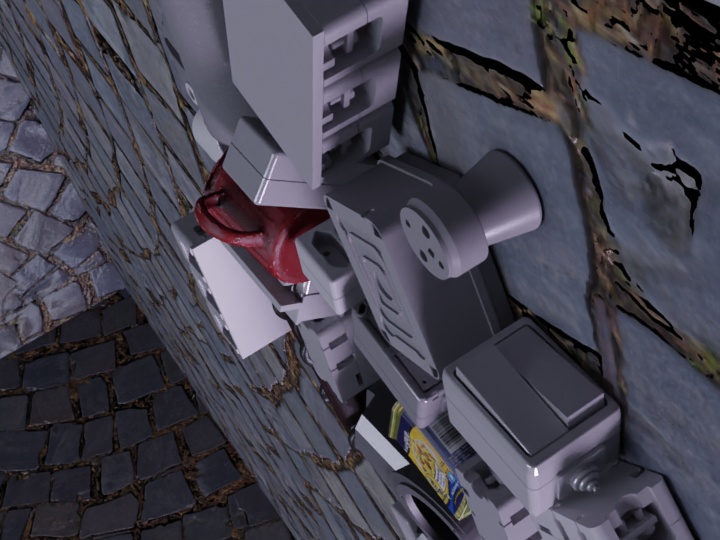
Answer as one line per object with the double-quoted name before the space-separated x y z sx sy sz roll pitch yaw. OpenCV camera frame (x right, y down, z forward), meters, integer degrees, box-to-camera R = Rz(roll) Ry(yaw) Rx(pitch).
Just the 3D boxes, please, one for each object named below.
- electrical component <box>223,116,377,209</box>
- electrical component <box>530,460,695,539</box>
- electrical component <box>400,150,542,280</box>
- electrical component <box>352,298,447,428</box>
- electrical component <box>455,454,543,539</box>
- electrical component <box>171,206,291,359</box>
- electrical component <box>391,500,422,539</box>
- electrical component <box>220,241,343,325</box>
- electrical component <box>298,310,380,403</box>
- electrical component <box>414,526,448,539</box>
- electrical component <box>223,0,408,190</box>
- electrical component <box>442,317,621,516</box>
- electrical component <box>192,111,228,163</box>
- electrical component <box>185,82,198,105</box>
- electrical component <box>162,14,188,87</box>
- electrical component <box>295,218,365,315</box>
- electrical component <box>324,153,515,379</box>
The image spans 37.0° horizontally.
"electrical component" -0.030 -0.082 0.672 0.047 0.083 0.075 47 123 39
"electrical component" 0.137 0.142 0.593 0.055 0.050 0.089 61 165 -9
"electrical component" 0.054 -0.026 0.524 0.045 0.055 0.045 53 164 22
"electrical component" 0.045 0.056 0.703 0.096 0.062 0.061 52 164 24
"electrical component" 0.108 0.156 0.705 0.050 0.056 0.089 39 155 53
"electrical component" -0.114 -0.001 1.061 0.062 0.089 0.150 43 159 46
"electrical component" 0.064 0.249 1.058 0.076 0.047 0.083 31 149 62
"electrical component" -0.057 -0.018 0.875 0.121 0.079 0.063 46 133 42
"electrical component" -0.013 0.058 0.911 0.050 0.056 0.089 44 159 45
"electrical component" 0.111 0.290 0.953 0.150 0.062 0.089 55 165 16
"electrical component" -0.023 -0.124 0.570 0.089 0.062 0.150 54 165 18
"electrical component" 0.096 0.080 0.582 0.096 0.062 0.061 48 162 37
"electrical component" -0.103 -0.102 0.912 0.077 0.044 0.079 29 148 63
"electrical component" -0.094 -0.140 0.771 0.043 0.062 0.043 53 164 22
"electrical component" -0.114 -0.164 0.827 0.079 0.043 0.077 52 164 24
"electrical component" 0.000 0.000 0.732 0.047 0.066 0.076 49 163 33
"electrical component" 0.035 -0.004 0.624 0.078 0.057 0.113 34 151 58
